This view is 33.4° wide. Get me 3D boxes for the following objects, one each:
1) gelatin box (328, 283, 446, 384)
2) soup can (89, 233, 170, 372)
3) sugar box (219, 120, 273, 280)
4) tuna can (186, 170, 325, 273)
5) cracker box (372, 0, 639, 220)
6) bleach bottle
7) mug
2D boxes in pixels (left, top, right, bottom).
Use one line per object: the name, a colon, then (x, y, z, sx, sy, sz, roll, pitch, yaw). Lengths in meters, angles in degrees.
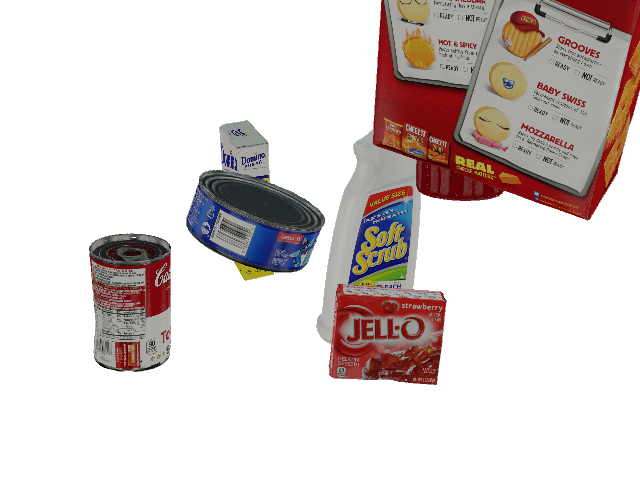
gelatin box: (0.054, 0.076, 0.867, 0.089, 0.073, 0.030, 4, 15, -1)
soup can: (-0.162, 0.053, 0.913, 0.068, 0.102, 0.068, 2, 20, -1)
sugar box: (-0.092, -0.050, 1.317, 0.048, 0.176, 0.093, -12, 26, -15)
tuna can: (-0.043, -0.013, 0.691, 0.086, 0.034, 0.086, 19, 17, -7)
cracker box: (0.124, -0.135, 0.678, 0.164, 0.214, 0.072, 22, 46, 21)
bleach bottle: (0.055, -0.015, 1.142, 0.102, 0.251, 0.068, 0, 18, -13)
mug: (0.140, -0.082, 0.964, 0.117, 0.081, 0.093, 4, 16, 13)
